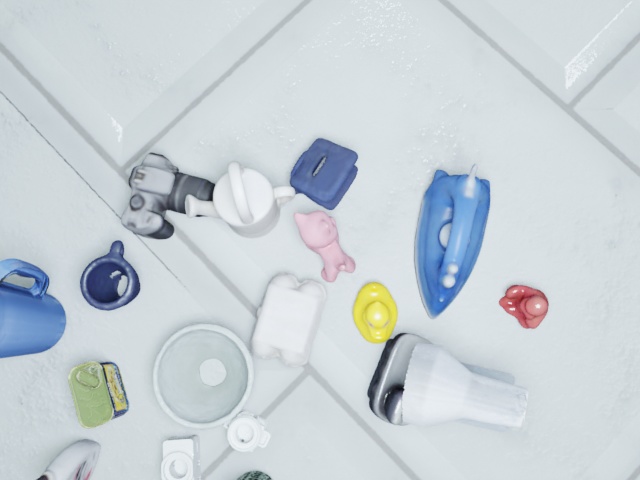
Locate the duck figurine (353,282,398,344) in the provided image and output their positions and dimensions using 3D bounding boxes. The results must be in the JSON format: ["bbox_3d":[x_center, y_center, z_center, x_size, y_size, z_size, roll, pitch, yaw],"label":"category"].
[{"bbox_3d":[0.094,0.121,0.959,0.077,0.086,0.104,-3,80,1],"label":"duck figurine"}]

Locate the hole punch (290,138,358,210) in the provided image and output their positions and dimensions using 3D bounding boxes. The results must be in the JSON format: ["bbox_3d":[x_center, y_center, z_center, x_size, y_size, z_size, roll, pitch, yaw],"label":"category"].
[{"bbox_3d":[0.004,-0.118,1.000,0.101,0.091,0.109,31,82,6],"label":"hole punch"}]

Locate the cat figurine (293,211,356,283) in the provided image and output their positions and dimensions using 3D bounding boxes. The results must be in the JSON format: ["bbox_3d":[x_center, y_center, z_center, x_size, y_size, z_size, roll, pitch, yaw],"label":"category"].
[{"bbox_3d":[0.009,0.003,0.965,0.067,0.118,0.128,-31,81,-4],"label":"cat figurine"}]

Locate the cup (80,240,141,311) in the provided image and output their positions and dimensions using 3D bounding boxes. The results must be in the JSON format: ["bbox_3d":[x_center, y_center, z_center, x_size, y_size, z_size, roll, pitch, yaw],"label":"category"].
[{"bbox_3d":[-0.343,0.063,0.975,0.091,0.095,0.118,7,80,3],"label":"cup"}]

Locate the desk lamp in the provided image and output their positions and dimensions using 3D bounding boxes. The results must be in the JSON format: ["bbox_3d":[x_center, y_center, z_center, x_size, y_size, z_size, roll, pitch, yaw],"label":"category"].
[{"bbox_3d":[0.218,0.231,0.872,0.203,0.213,0.118,12,81,4],"label":"desk lamp"}]

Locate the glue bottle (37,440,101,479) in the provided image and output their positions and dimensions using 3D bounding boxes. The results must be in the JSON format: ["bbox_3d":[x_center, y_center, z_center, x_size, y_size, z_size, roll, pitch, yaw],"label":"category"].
[{"bbox_3d":[-0.397,0.361,0.885,0.037,0.173,0.078,13,81,4],"label":"glue bottle"}]

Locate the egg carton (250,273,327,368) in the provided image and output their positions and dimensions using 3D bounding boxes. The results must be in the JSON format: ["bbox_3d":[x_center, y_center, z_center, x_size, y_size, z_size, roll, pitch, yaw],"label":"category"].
[{"bbox_3d":[-0.054,0.134,0.969,0.107,0.069,0.150,15,81,4],"label":"egg carton"}]

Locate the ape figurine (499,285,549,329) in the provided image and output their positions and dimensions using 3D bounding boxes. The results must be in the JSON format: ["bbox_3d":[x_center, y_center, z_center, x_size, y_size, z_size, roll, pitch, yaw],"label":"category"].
[{"bbox_3d":[0.349,0.109,0.952,0.076,0.092,0.078,-9,80,0],"label":"ape figurine"}]

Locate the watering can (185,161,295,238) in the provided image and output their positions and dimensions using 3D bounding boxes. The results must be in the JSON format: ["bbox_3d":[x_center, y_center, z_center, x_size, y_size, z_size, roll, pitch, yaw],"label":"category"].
[{"bbox_3d":[-0.131,-0.064,0.941,0.173,0.194,0.101,-32,81,-4],"label":"watering can"}]

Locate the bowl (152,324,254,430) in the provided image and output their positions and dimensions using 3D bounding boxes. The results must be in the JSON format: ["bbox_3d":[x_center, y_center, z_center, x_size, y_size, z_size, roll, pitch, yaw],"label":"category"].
[{"bbox_3d":[-0.187,0.224,0.954,0.167,0.075,0.167,0,80,1],"label":"bowl"}]

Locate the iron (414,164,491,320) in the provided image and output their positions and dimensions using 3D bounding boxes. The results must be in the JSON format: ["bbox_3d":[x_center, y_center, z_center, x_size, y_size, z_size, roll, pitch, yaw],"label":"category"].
[{"bbox_3d":[0.222,0.002,0.948,0.118,0.141,0.258,12,81,4],"label":"iron"}]

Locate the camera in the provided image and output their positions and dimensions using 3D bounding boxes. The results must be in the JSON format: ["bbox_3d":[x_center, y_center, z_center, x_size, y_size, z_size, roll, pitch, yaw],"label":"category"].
[{"bbox_3d":[-0.258,-0.071,0.993,0.136,0.101,0.143,14,81,4],"label":"camera"}]

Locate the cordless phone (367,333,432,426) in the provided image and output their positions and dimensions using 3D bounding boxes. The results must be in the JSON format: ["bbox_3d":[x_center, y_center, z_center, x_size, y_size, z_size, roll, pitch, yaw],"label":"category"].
[{"bbox_3d":[0.134,0.219,0.891,0.094,0.185,0.148,18,81,5],"label":"cordless phone"}]
